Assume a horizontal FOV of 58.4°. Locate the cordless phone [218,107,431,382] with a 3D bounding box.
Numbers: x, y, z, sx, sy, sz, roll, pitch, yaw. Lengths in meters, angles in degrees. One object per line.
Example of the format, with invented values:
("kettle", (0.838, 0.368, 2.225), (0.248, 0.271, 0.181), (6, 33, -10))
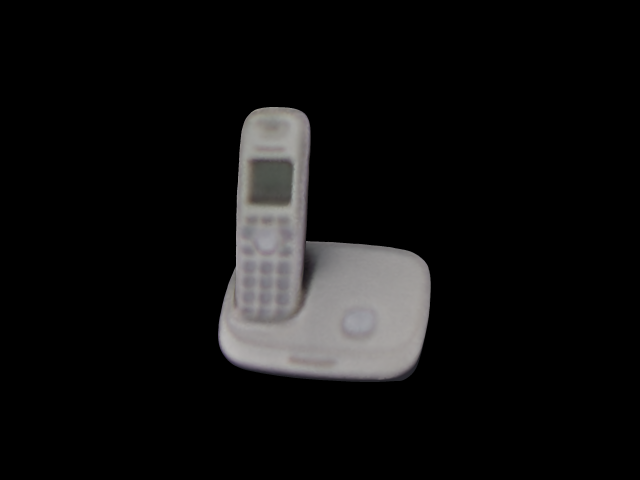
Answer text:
("cordless phone", (0.004, 0.001, 0.400), (0.147, 0.185, 0.094), (2, 12, 11))
